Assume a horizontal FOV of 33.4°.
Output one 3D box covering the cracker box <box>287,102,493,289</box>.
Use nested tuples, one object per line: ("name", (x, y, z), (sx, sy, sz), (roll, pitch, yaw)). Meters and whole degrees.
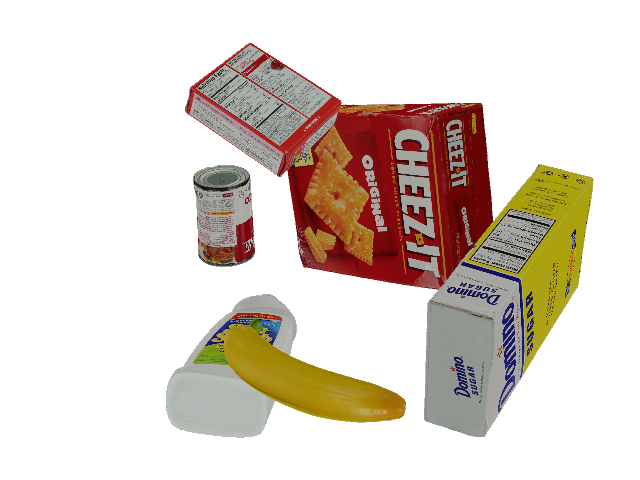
("cracker box", (0.060, -0.046, 1.020), (0.071, 0.164, 0.214), (-19, 18, -38))

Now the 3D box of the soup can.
("soup can", (-0.113, -0.030, 1.252), (0.068, 0.102, 0.068), (-1, 28, 1))

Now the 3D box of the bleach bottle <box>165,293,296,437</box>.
("bleach bottle", (-0.084, 0.116, 1.124), (0.102, 0.068, 0.250), (7, 20, 4))

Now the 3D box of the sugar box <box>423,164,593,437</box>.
("sugar box", (0.120, 0.033, 0.667), (0.048, 0.093, 0.176), (15, 37, 23))

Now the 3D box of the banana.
("banana", (-0.021, 0.103, 0.850), (0.069, 0.037, 0.198), (-25, 33, -32))

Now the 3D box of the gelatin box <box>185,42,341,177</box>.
("gelatin box", (-0.042, -0.097, 0.777), (0.089, 0.030, 0.073), (34, 51, 12))
